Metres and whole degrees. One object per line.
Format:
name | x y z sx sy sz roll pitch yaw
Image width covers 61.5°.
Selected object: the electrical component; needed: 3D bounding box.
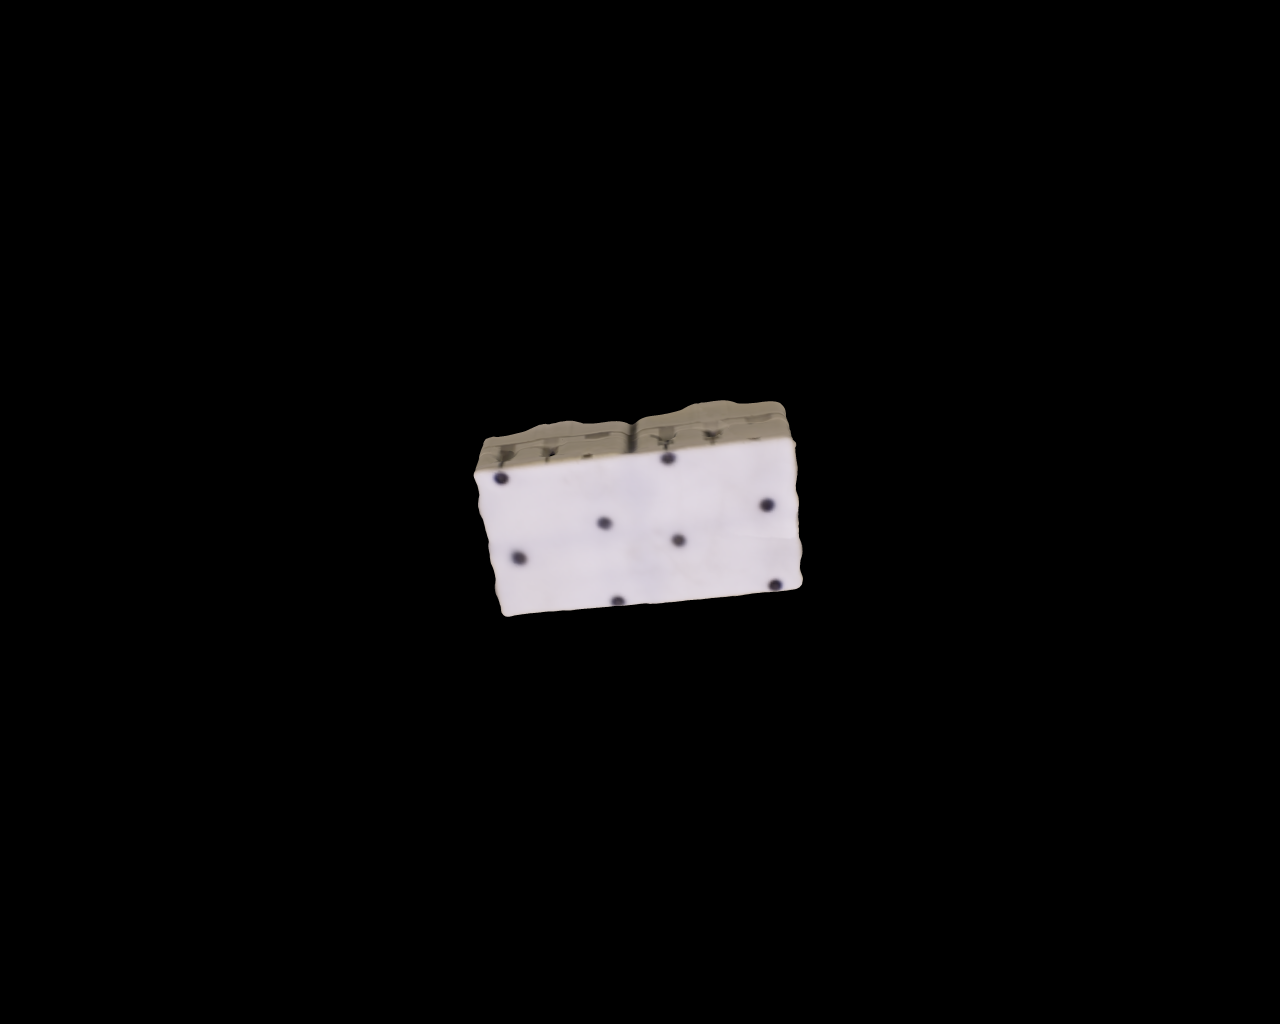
electrical component | 0.001 -0.003 0.650 0.186 0.105 0.060 -6 27 3
